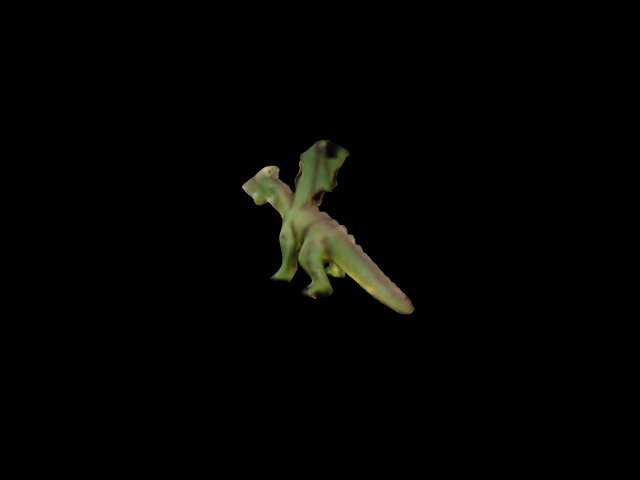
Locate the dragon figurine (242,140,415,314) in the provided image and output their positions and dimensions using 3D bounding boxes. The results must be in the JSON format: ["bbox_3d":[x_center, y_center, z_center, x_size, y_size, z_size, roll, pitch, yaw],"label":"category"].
[{"bbox_3d":[0.003,-0.043,0.850,0.123,0.240,0.412,-10,17,-42],"label":"dragon figurine"}]
